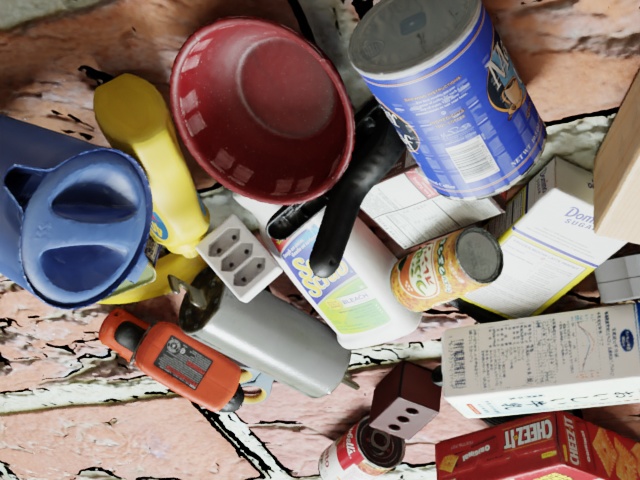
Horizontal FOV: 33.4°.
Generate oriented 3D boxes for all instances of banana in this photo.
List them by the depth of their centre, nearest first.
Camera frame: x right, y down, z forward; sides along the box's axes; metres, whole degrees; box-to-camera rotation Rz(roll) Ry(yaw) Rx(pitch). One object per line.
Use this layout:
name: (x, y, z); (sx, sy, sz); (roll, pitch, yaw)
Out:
banana: (-0.185, 0.037, 1.094); (0.198, 0.037, 0.069); (-10, 154, 21)

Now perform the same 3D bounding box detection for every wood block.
wood block: (0.281, -0.091, 0.792); (0.091, 0.090, 0.206); (12, 141, 0)

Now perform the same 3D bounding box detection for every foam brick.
foam brick: (0.095, 0.180, 1.192); (0.053, 0.051, 0.078); (21, 140, -12)

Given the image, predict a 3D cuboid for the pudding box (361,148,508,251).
pudding box: (0.094, -0.044, 0.936); (0.114, 0.039, 0.090); (-21, 132, 36)

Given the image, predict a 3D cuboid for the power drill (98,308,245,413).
power drill: (-0.143, 0.137, 1.131); (0.184, 0.057, 0.188); (32, 167, -14)

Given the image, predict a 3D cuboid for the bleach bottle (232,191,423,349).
bleach bottle: (-0.007, 0.001, 0.997); (0.103, 0.068, 0.250); (-17, 130, 36)

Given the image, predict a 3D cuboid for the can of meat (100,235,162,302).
can of meat: (-0.195, 0.002, 1.025); (0.102, 0.084, 0.057); (-21, 131, 33)

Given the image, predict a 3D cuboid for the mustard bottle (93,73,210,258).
mustard bottle: (-0.139, -0.050, 0.945); (0.058, 0.096, 0.191); (-30, 140, -12)

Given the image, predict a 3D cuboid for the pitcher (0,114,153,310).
pitcher: (-0.262, -0.038, 0.905); (0.243, 0.144, 0.149); (22, 123, 35)

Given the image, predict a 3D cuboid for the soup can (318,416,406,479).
soup can: (0.049, 0.262, 1.290); (0.068, 0.068, 0.102); (25, 140, -16)

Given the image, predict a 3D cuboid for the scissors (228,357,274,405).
scissors: (-0.042, 0.156, 1.227); (0.202, 0.016, 0.096); (-7, 139, 22)

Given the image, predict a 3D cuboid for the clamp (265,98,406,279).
clamp: (0.025, -0.047, 0.865); (0.039, 0.120, 0.171); (30, 102, -33)

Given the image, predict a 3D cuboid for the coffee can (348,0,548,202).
coffee can: (0.098, -0.112, 0.801); (0.103, 0.102, 0.140); (-14, 135, 27)

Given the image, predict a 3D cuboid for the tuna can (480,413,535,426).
tuna can: (0.215, 0.175, 1.171); (0.086, 0.033, 0.086); (7, 141, 6)

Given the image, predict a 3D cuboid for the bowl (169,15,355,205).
bowl: (-0.037, -0.110, 0.852); (0.162, 0.055, 0.162); (14, 125, 20)

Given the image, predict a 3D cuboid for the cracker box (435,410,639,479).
cracker box: (0.257, 0.260, 1.198); (0.164, 0.072, 0.213); (-26, 143, 36)

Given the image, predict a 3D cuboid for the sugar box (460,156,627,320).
sugar box: (0.199, 0.005, 0.963); (0.093, 0.048, 0.176); (24, 137, -15)

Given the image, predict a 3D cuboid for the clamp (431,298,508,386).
clamp: (0.211, 0.101, 1.082); (0.210, 0.036, 0.164); (2, 139, 14)
